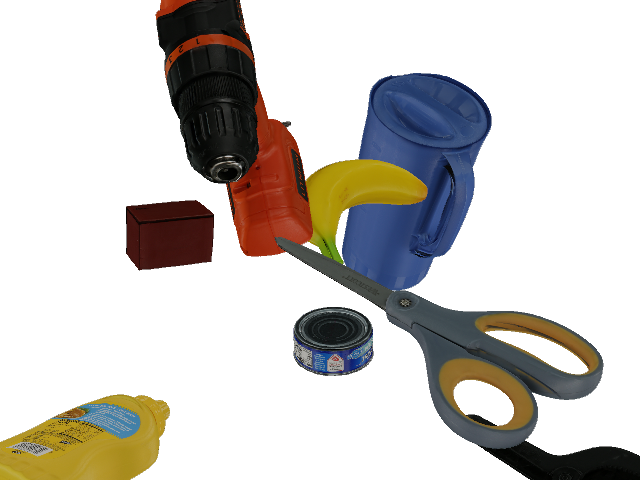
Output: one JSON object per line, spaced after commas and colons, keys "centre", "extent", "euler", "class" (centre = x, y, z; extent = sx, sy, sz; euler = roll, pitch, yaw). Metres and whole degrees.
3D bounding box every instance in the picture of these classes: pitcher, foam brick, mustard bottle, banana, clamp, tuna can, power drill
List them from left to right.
{"centre": [-0.186, 0.167, 0.854], "extent": [0.096, 0.058, 0.191], "euler": [5, 15, 30], "class": "mustard bottle"}
{"centre": [-0.152, -0.007, 1.071], "extent": [0.078, 0.051, 0.053], "euler": [-6, 21, -23], "class": "foam brick"}
{"centre": [-0.051, -0.071, 0.678], "extent": [0.057, 0.184, 0.187], "euler": [-13, -36, 4], "class": "power drill"}
{"centre": [0.014, 0.106, 1.133], "extent": [0.086, 0.034, 0.086], "euler": [-1, 28, 0], "class": "tuna can"}
{"centre": [0.026, -0.032, 0.847], "extent": [0.037, 0.069, 0.197], "euler": [-34, 1, 33], "class": "banana"}
{"centre": [0.101, -0.052, 1.198], "extent": [0.145, 0.243, 0.149], "euler": [23, 44, 10], "class": "pitcher"}
{"centre": [0.195, 0.214, 0.873], "extent": [0.210, 0.036, 0.164], "euler": [3, 38, 24], "class": "clamp"}

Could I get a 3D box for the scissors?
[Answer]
{"centre": [0.043, 0.050, 0.558], "extent": [0.202, 0.016, 0.096], "euler": [16, 42, 22], "class": "scissors"}
